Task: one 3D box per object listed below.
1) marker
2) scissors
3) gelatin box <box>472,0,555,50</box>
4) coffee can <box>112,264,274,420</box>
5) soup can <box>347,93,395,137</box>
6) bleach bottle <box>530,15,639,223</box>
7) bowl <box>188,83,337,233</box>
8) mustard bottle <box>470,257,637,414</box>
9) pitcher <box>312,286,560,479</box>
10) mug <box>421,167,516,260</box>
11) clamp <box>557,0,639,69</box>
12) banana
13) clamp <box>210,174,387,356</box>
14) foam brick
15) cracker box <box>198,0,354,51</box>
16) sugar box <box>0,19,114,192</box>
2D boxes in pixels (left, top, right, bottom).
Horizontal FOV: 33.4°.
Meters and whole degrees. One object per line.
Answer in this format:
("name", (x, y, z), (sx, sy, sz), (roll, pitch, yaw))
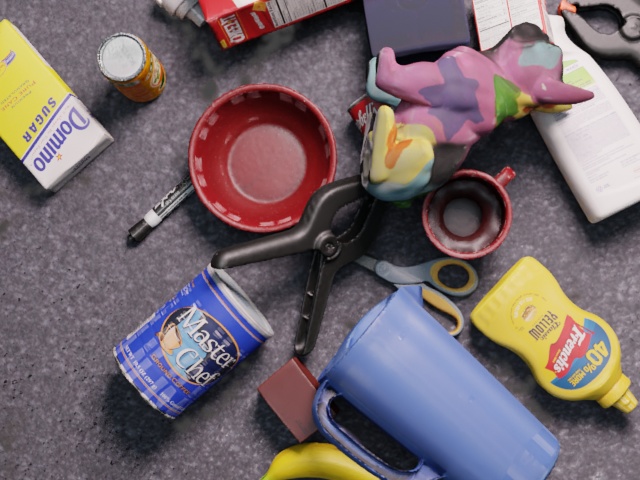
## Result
("marker", (-0.168, -0.041, 1.189), (0.121, 0.020, 0.020), (-43, 86, 1))
("scissors", (0.089, 0.023, 1.171), (0.202, 0.016, 0.096), (43, 89, 5))
("gelatin box", (0.202, -0.238, 1.124), (0.073, 0.030, 0.089), (-16, 70, 27))
("coffee can", (-0.135, 0.108, 1.138), (0.140, 0.103, 0.103), (-41, 86, 1))
("soup can", (0.084, -0.115, 1.151), (0.068, 0.068, 0.102), (-31, 86, 2))
("bleach bottle", (0.277, -0.149, 1.143), (0.102, 0.068, 0.251), (-26, 84, 1))
("bowl", (-0.060, -0.087, 1.165), (0.162, 0.055, 0.162), (0, 87, 4))
("mustard bottle", (0.259, 0.113, 1.134), (0.191, 0.058, 0.096), (43, 90, 4))
("pitcher", (0.119, 0.179, 1.106), (0.243, 0.144, 0.149), (42, 114, 2))
("mug", (0.162, -0.033, 1.135), (0.093, 0.081, 0.117), (43, 91, 5))
("clamp", (0.339, -0.216, 1.154), (0.171, 0.039, 0.120), (11, 83, 8))
("banana", (0.031, 0.261, 1.156), (0.198, 0.037, 0.070), (13, 106, 5))
("clamp", (-0.007, 0.001, 1.122), (0.164, 0.036, 0.210), (41, 84, -34))
("foam brick", (-0.023, 0.172, 1.154), (0.053, 0.051, 0.078), (-38, 86, 2))
("cracker box", (-0.036, -0.317, 1.146), (0.214, 0.072, 0.164), (-21, 65, 3))
("sugar box", (-0.323, -0.149, 1.192), (0.093, 0.048, 0.176), (-42, 84, 1))
